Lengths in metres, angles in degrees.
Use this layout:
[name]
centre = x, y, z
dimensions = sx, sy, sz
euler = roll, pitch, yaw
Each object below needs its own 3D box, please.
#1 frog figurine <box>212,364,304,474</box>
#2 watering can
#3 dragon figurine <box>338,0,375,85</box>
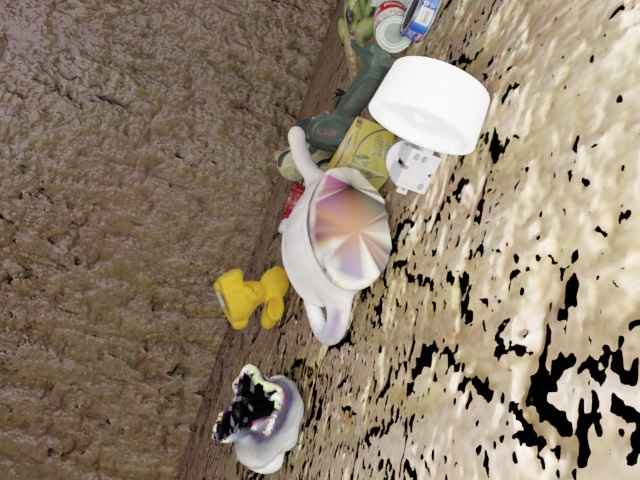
[frog figurine]
centre = -0.073, 0.272, 0.757
dimensions = 0.156, 0.122, 0.141
euler = 68, -165, -46
[watering can]
centre = 0.002, -0.036, 0.706
dimensions = 0.221, 0.104, 0.352
euler = 138, 127, -65
[dragon figurine]
centre = 0.075, -0.464, 1.069
dimensions = 0.245, 0.122, 0.405
euler = -41, -41, -70
